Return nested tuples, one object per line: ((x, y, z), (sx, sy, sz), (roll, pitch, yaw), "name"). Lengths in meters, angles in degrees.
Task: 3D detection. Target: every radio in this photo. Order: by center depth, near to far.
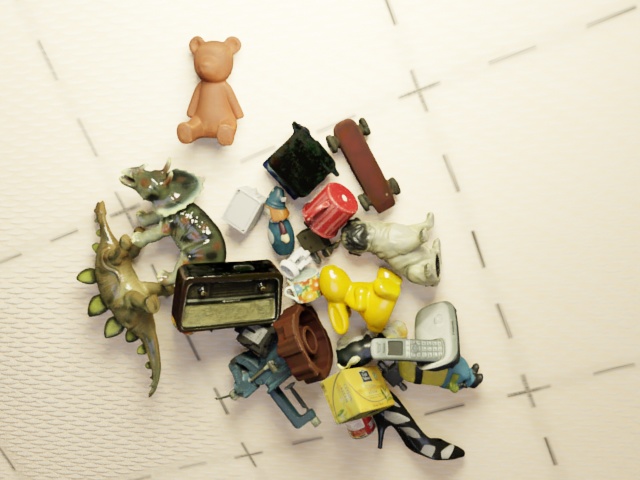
((-0.195, 0.117, 1.154), (0.229, 0.073, 0.131), (-2, 114, -28), "radio")

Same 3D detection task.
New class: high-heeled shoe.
((0.234, 0.432, 1.271), (0.249, 0.086, 0.145), (12, 79, -13), "high-heeled shoe")

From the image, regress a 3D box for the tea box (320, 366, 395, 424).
((0.084, 0.334, 1.168), (0.068, 0.169, 0.098), (-36, 66, 23), "tea box")

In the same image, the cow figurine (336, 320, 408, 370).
((0.114, 0.232, 1.191), (0.167, 0.098, 0.068), (-28, 96, 17), "cow figurine")

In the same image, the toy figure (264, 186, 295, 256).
((-0.087, -0.041, 1.138), (0.064, 0.058, 0.154), (17, 129, 39), "toy figure")

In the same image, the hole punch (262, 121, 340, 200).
((-0.044, -0.153, 1.100), (0.116, 0.092, 0.142), (-45, 99, -15), "hole punch")

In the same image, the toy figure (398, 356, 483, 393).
((0.264, 0.289, 1.191), (0.180, 0.082, 0.089), (18, 92, -5), "toy figure")

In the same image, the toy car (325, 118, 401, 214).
((0.089, -0.150, 1.088), (0.089, 0.053, 0.202), (-31, 103, -2), "toy car")

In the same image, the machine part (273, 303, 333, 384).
((-0.034, 0.224, 1.176), (0.056, 0.179, 0.179), (-24, 103, 20), "machine part")

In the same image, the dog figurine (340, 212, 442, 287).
((0.149, 0.030, 1.127), (0.191, 0.121, 0.172), (-6, 105, 26), "dog figurine")

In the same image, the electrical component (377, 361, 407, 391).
((0.180, 0.306, 1.245), (0.063, 0.021, 0.094), (-40, 96, 19), "electrical component")

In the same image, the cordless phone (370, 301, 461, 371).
((0.199, 0.202, 1.140), (0.184, 0.146, 0.088), (2, 145, 4), "cordless phone")

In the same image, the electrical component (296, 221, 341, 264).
((-0.004, -0.004, 1.160), (0.078, 0.045, 0.102), (-27, 101, 46), "electrical component")

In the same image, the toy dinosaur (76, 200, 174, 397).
((-0.439, 0.136, 1.240), (0.199, 0.105, 0.471), (-20, 92, 26), "toy dinosaur")

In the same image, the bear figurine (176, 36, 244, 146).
((-0.211, -0.294, 1.051), (0.120, 0.132, 0.195), (6, 115, 4), "bear figurine")

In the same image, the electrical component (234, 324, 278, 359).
((-0.152, 0.210, 1.226), (0.119, 0.047, 0.075), (28, 71, 32), "electrical component")

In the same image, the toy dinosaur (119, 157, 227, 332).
((-0.280, 0.001, 1.172), (0.192, 0.131, 0.404), (-28, 109, 17), "toy dinosaur")

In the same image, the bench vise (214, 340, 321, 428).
((-0.097, 0.343, 1.241), (0.223, 0.129, 0.240), (-40, 81, 1), "bench vise")

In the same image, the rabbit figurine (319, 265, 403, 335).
((0.074, 0.117, 1.150), (0.173, 0.122, 0.162), (24, 117, 0), "rabbit figurine")
